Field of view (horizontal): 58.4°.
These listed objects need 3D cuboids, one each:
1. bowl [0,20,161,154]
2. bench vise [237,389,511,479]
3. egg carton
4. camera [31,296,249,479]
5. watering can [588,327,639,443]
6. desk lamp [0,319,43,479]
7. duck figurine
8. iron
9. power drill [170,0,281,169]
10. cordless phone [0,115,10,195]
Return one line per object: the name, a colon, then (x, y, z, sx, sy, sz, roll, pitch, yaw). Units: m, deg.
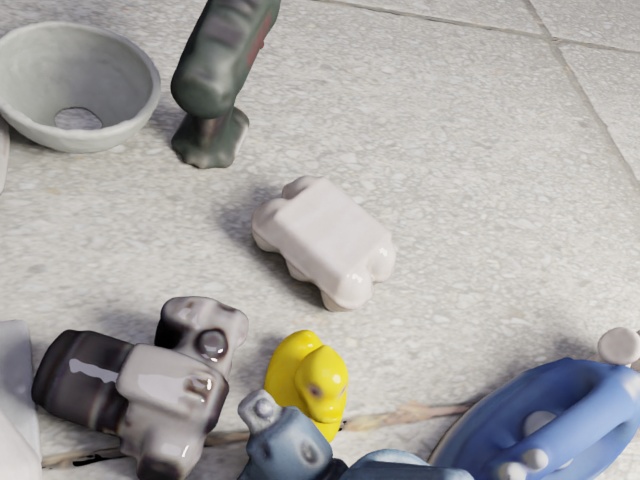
bowl: (-0.254, -0.147, 0.599, 0.168, 0.074, 0.167, 11, 54, -14)
bench vise: (0.025, 0.183, 0.384, 0.207, 0.219, 0.121, 28, 51, -1)
egg carton: (0.006, 0.002, 0.600, 0.150, 0.069, 0.107, 40, 52, 9)
camera: (-0.140, 0.102, 0.452, 0.137, 0.100, 0.143, 21, 52, -6)
watering can: (0.355, 0.127, 0.570, 0.173, 0.194, 0.101, -7, 59, -25)
desk lamp: (-0.234, 0.105, 0.341, 0.118, 0.213, 0.203, -7, 60, -25)
duck figurine: (-0.004, 0.121, 0.502, 0.078, 0.086, 0.104, 2, 56, -20)
iron: (0.196, 0.181, 0.504, 0.259, 0.141, 0.118, -20, 66, -31)
power drill: (-0.097, -0.186, 0.602, 0.076, 0.208, 0.229, 20, 52, -7)
cordless phone: (-0.327, -0.131, 0.488, 0.094, 0.185, 0.147, -4, 58, -23)
